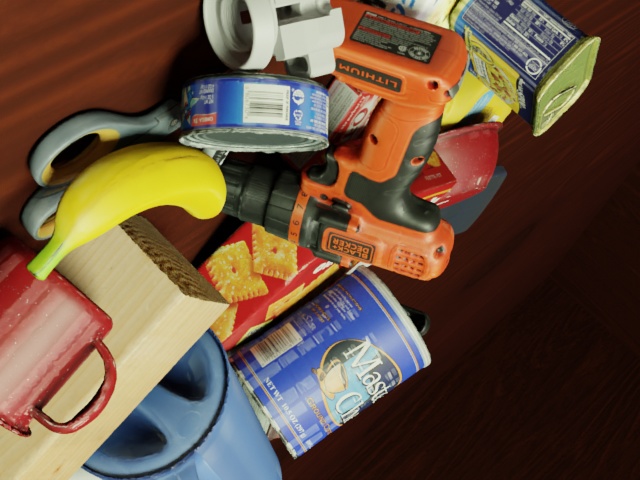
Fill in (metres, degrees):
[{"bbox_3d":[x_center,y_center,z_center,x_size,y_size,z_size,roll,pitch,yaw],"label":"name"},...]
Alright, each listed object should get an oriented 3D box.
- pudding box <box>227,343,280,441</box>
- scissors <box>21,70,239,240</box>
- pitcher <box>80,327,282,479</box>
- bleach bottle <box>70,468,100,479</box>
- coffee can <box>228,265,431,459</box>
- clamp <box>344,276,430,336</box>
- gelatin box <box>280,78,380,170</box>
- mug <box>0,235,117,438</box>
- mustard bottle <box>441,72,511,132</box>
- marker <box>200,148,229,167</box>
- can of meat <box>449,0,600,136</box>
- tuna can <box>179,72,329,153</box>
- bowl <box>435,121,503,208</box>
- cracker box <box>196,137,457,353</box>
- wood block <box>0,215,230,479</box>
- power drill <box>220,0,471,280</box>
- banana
[{"bbox_3d":[-0.065,0.122,0.998,0.039,0.114,0.090,2,111,-52],"label":"pudding box"},{"bbox_3d":[-0.096,-0.076,0.623,0.201,0.016,0.096,-43,165,-14],"label":"scissors"},{"bbox_3d":[-0.103,0.171,0.848,0.243,0.145,0.149,68,36,-58],"label":"pitcher"},{"bbox_3d":[-0.253,0.214,0.872,0.102,0.068,0.250,-50,163,6],"label":"bleach bottle"},{"bbox_3d":[0.007,0.102,0.898,0.140,0.103,0.103,-34,164,-8],"label":"coffee can"},{"bbox_3d":[0.016,0.053,1.122,0.036,0.164,0.210,-63,-170,-7],"label":"clamp"},{"bbox_3d":[0.018,-0.094,0.862,0.089,0.030,0.073,-54,163,27],"label":"gelatin box"},{"bbox_3d":[-0.164,0.059,0.605,0.081,0.117,0.093,-49,161,-10],"label":"mug"},{"bbox_3d":[0.125,-0.129,1.008,0.096,0.058,0.191,-38,169,21],"label":"mustard bottle"},{"bbox_3d":[-0.066,-0.064,0.700,0.020,0.020,0.121,-34,169,-40],"label":"marker"},{"bbox_3d":[0.137,-0.128,0.727,0.057,0.084,0.102,-45,164,-2],"label":"can of meat"},{"bbox_3d":[-0.037,-0.071,0.611,0.086,0.086,0.034,9,82,-72],"label":"tuna can"},{"bbox_3d":[0.105,-0.059,1.013,0.162,0.055,0.162,-19,175,-2],"label":"bowl"},{"bbox_3d":[-0.006,0.001,0.897,0.214,0.072,0.163,-41,170,31],"label":"cracker box"},{"bbox_3d":[-0.169,0.084,0.699,0.206,0.091,0.090,-48,165,4],"label":"wood block"},{"bbox_3d":[0.012,-0.065,0.703,0.188,0.184,0.057,100,10,-46],"label":"power drill"},{"bbox_3d":[-0.100,-0.029,0.633,0.070,0.037,0.197,-47,169,24],"label":"banana"}]
